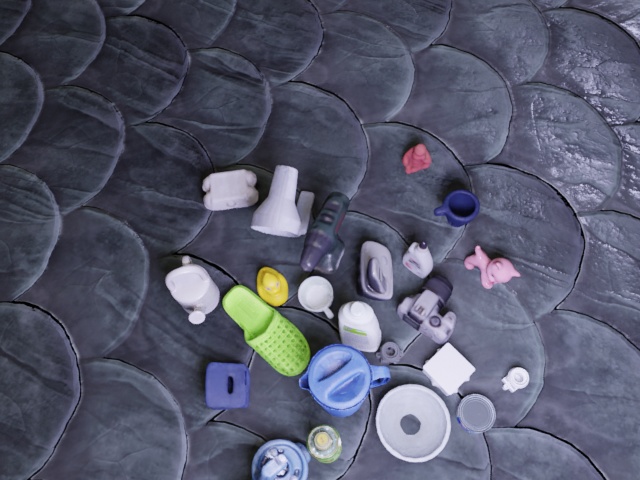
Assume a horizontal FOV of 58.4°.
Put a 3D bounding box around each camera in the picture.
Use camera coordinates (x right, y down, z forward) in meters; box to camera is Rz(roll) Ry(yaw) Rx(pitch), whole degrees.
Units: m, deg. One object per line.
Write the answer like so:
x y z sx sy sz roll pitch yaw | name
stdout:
0.279 0.159 1.391 0.143 0.101 0.137 34 73 16 | camera

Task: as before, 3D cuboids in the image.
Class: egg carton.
-0.243 -0.133 1.557 0.150 0.069 0.107 -9 67 -1 | egg carton

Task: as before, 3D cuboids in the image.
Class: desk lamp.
-0.091 -0.082 1.450 0.118 0.214 0.203 9 68 7 | desk lamp

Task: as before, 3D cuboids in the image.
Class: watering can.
-0.308 0.116 1.386 0.101 0.194 0.172 -37 70 -12 | watering can

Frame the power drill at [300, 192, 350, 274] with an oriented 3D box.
0.013 0.005 1.411 0.075 0.208 0.230 18 69 10 | power drill

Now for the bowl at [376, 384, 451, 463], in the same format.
0.208 0.417 1.299 0.167 0.075 0.167 -1 67 2 | bowl

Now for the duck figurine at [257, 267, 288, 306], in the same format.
-0.124 0.109 1.440 0.077 0.086 0.104 -26 68 -8 | duck figurine

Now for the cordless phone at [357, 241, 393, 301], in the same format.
0.136 0.060 1.394 0.094 0.185 0.147 -3 67 2 | cordless phone

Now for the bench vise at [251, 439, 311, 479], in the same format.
-0.106 0.510 1.195 0.121 0.220 0.208 29 71 14 | bench vise

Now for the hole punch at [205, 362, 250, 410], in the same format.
-0.215 0.340 1.342 0.101 0.091 0.108 -4 67 1 | hole punch

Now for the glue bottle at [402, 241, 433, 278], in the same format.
0.245 0.038 1.405 0.078 0.173 0.037 34 73 16 | glue bottle

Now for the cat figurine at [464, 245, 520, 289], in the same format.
0.426 0.064 1.416 0.067 0.118 0.127 -37 70 -12 | cat figurine

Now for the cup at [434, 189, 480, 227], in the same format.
0.349 -0.069 1.488 0.118 0.095 0.091 -13 67 -3 | cup

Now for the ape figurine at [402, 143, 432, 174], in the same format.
0.267 -0.230 1.562 0.077 0.092 0.076 21 70 11 | ape figurine
